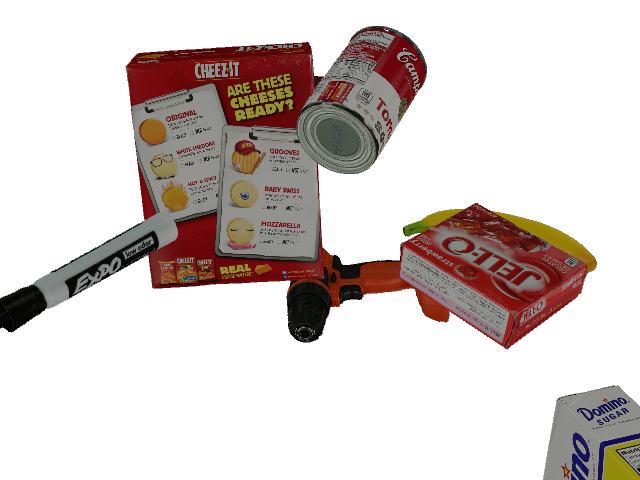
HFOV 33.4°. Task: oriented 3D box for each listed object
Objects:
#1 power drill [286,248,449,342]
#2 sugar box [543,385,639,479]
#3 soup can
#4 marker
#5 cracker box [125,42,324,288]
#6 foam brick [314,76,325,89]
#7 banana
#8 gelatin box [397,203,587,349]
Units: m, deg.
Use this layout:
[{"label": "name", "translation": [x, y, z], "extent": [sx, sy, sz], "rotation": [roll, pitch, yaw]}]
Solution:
[{"label": "power drill", "translation": [0.054, 0.060, 1.242], "extent": [0.187, 0.057, 0.184], "rotation": [0, 28, 3]}, {"label": "sugar box", "translation": [0.168, 0.156, 0.503], "extent": [0.048, 0.093, 0.176], "rotation": [-9, 28, -21]}, {"label": "soup can", "translation": [0.032, -0.108, 0.814], "extent": [0.069, 0.068, 0.102], "rotation": [0, 42, 34]}, {"label": "marker", "translation": [-0.130, 0.017, 0.594], "extent": [0.120, 0.020, 0.020], "rotation": [-32, 21, -37]}, {"label": "cracker box", "translation": [-0.082, -0.068, 0.984], "extent": [0.164, 0.214, 0.072], "rotation": [-4, 21, 0]}, {"label": "foam brick", "translation": [-0.023, -0.153, 1.159], "extent": [0.078, 0.051, 0.053], "rotation": [0, 11, -18]}, {"label": "banana", "translation": [0.188, -0.001, 1.103], "extent": [0.198, 0.037, 0.069], "rotation": [9, 36, 19]}, {"label": "gelatin box", "translation": [0.103, 0.018, 0.646], "extent": [0.073, 0.030, 0.089], "rotation": [-27, 46, -37]}]
